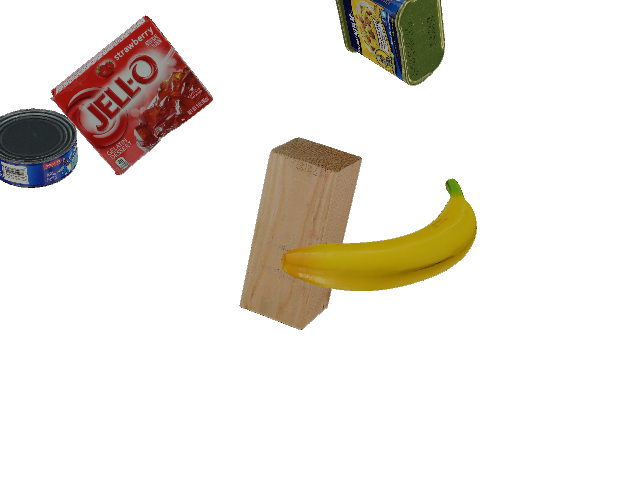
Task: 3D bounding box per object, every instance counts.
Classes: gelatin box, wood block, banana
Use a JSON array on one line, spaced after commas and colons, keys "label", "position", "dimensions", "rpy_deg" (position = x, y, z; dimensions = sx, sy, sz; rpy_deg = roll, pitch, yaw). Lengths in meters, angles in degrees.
[{"label": "gelatin box", "position": [-0.133, -0.102, 0.754], "dimensions": [0.089, 0.073, 0.030], "rpy_deg": [-38, 23, 1]}, {"label": "wood block", "position": [-0.025, -0.010, 1.310], "dimensions": [0.090, 0.206, 0.090], "rpy_deg": [19, 22, 16]}, {"label": "banana", "position": [0.061, 0.006, 0.826], "dimensions": [0.197, 0.037, 0.070], "rpy_deg": [-22, 45, -39]}]

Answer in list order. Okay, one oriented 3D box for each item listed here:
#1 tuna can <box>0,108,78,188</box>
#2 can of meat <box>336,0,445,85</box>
[{"label": "tuna can", "position": [-0.278, -0.089, 1.030], "dimensions": [0.086, 0.034, 0.086], "rpy_deg": [3, 42, -3]}, {"label": "can of meat", "position": [0.065, -0.201, 0.969], "dimensions": [0.057, 0.102, 0.084], "rpy_deg": [-38, 54, -18]}]
